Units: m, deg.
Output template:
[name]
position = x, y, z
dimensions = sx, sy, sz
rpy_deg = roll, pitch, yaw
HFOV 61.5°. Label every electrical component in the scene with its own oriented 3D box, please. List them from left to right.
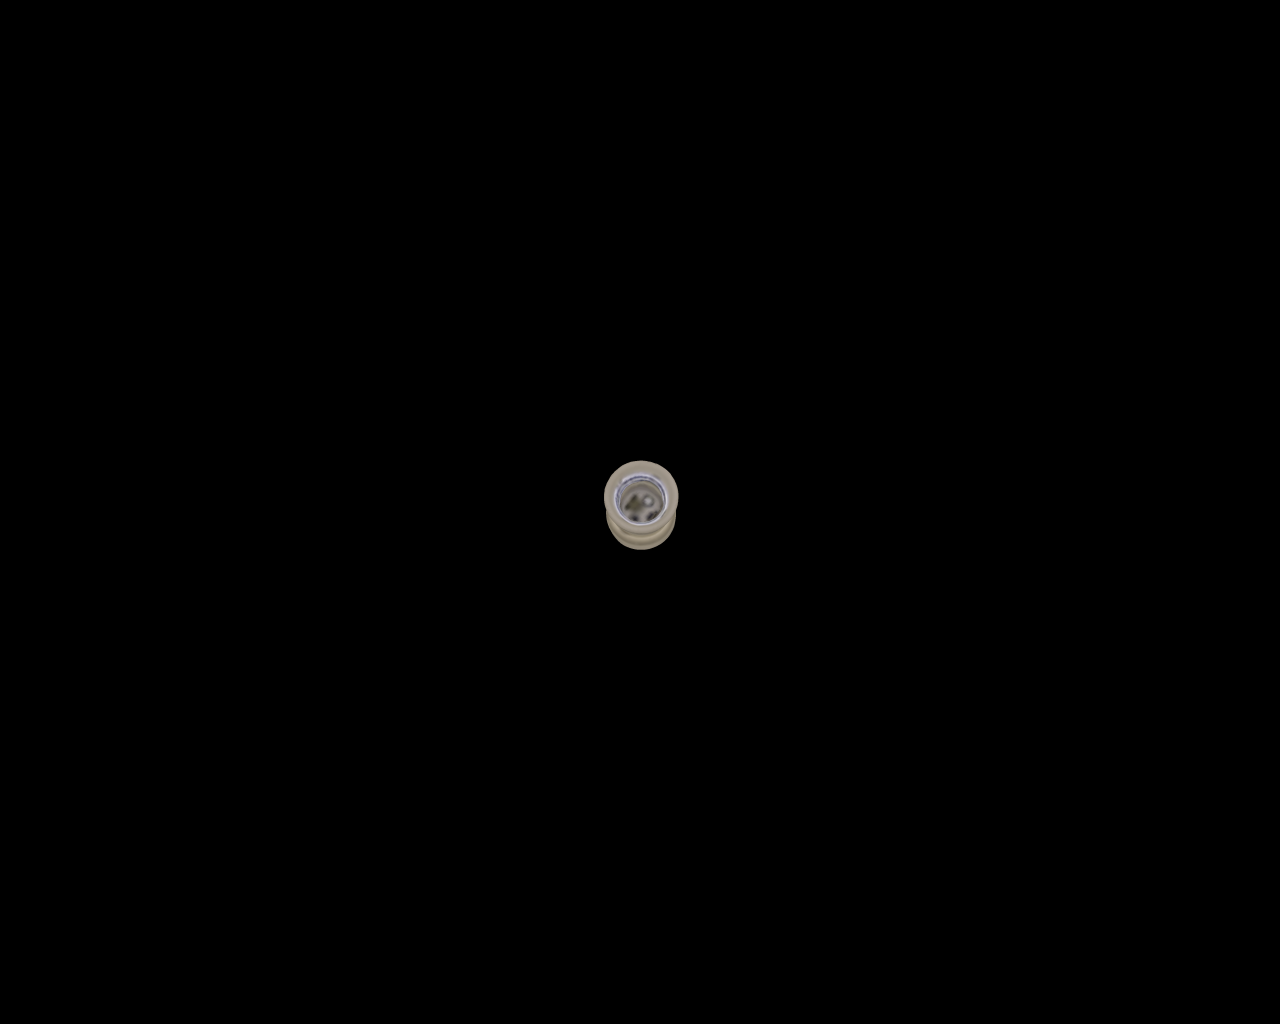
[electrical component]
position = 0.001, -0.003, 0.650
dimensions = 0.045, 0.045, 0.055
rpy_deg = 0, -15, 0
